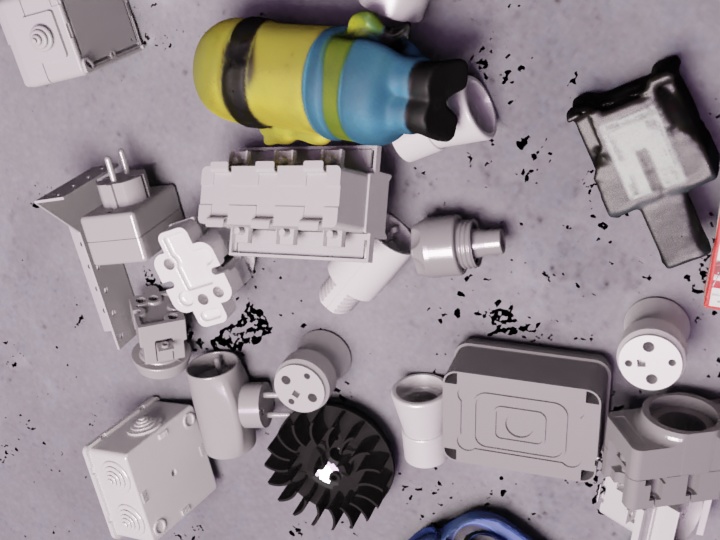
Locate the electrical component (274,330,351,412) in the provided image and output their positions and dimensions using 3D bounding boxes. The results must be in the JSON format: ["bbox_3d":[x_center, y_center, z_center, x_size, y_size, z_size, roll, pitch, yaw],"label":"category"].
[{"bbox_3d":[-0.036,0.077,0.821,0.045,0.055,0.045,8,116,17],"label":"electrical component"}]

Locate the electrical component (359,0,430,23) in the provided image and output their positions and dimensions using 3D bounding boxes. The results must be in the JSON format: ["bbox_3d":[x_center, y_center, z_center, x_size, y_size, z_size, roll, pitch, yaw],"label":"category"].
[{"bbox_3d":[0.014,-0.207,0.678,0.079,0.044,0.077,24,119,9],"label":"electrical component"}]

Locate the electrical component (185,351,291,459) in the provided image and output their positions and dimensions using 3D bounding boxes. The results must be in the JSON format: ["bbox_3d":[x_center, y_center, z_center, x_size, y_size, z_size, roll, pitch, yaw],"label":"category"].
[{"bbox_3d":[-0.094,0.108,0.864,0.079,0.043,0.077,-2,115,14],"label":"electrical component"}]

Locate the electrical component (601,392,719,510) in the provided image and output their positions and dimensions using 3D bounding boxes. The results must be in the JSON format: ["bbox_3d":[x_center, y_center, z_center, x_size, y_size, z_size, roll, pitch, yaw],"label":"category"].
[{"bbox_3d":[0.216,0.120,0.730,0.089,0.050,0.055,-5,115,-10],"label":"electrical component"}]

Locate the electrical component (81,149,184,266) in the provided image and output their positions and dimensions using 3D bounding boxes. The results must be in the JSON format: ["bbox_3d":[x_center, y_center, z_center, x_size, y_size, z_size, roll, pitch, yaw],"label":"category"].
[{"bbox_3d":[-0.174,-0.052,0.807,0.047,0.065,0.076,-4,112,22],"label":"electrical component"}]

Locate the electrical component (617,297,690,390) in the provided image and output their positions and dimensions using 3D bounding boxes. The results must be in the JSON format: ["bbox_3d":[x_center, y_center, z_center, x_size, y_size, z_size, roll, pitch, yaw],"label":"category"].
[{"bbox_3d":[0.197,0.049,0.721,0.045,0.055,0.045,8,116,17],"label":"electrical component"}]

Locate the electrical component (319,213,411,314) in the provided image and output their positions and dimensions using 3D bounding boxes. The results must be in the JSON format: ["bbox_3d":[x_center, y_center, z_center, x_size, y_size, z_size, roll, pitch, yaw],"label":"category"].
[{"bbox_3d":[0.000,0.000,0.779,0.043,0.043,0.081,40,121,0],"label":"electrical component"}]

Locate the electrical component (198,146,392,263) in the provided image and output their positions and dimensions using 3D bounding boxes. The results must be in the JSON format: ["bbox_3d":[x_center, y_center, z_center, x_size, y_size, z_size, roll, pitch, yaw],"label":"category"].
[{"bbox_3d":[-0.048,-0.048,0.741,0.121,0.063,0.078,3,88,34],"label":"electrical component"}]

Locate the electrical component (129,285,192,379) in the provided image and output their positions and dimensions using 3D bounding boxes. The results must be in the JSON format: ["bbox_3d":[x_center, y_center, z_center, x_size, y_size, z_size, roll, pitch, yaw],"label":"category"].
[{"bbox_3d":[-0.160,0.053,0.857,0.048,0.066,0.055,-10,125,-17],"label":"electrical component"}]

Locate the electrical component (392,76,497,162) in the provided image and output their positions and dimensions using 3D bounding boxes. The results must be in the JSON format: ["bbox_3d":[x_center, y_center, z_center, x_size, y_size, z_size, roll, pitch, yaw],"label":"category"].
[{"bbox_3d":[0.052,-0.097,0.717,0.065,0.044,0.044,-19,106,32],"label":"electrical component"}]

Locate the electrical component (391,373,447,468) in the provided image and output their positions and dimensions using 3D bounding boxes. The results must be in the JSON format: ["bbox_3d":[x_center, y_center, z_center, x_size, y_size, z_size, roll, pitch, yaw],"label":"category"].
[{"bbox_3d":[0.048,0.117,0.817,0.044,0.044,0.065,3,119,19],"label":"electrical component"}]

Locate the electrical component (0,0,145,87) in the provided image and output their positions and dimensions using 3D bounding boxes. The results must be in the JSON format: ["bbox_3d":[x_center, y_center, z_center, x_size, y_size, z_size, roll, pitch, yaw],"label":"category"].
[{"bbox_3d":[-0.206,-0.167,0.748,0.061,0.096,0.061,-8,110,24],"label":"electrical component"}]

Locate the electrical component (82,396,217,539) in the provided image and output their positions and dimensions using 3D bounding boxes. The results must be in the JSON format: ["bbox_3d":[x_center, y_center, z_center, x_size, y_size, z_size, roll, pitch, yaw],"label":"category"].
[{"bbox_3d":[-0.170,0.164,0.887,0.048,0.100,0.099,1,114,34],"label":"electrical component"}]

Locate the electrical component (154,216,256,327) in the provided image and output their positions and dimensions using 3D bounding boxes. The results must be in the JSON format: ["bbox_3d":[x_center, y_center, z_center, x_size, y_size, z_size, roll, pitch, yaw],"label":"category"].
[{"bbox_3d":[-0.113,-0.005,0.811,0.058,0.057,0.078,-16,107,26],"label":"electrical component"}]

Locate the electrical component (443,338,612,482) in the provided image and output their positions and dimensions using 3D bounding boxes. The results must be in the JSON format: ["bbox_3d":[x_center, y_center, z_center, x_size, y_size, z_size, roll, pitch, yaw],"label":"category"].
[{"bbox_3d":[0.120,0.098,0.771,0.113,0.057,0.078,6,115,18],"label":"electrical component"}]

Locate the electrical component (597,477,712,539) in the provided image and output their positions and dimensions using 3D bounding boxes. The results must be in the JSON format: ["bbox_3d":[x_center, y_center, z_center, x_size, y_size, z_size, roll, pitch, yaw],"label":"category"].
[{"bbox_3d":[0.208,0.164,0.760,0.064,0.081,0.042,27,123,41],"label":"electrical component"}]

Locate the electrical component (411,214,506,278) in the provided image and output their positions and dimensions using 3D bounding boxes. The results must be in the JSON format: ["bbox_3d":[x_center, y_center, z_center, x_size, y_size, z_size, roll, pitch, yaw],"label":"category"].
[{"bbox_3d":[0.069,-0.017,0.745,0.062,0.043,0.043,-5,112,21],"label":"electrical component"}]
